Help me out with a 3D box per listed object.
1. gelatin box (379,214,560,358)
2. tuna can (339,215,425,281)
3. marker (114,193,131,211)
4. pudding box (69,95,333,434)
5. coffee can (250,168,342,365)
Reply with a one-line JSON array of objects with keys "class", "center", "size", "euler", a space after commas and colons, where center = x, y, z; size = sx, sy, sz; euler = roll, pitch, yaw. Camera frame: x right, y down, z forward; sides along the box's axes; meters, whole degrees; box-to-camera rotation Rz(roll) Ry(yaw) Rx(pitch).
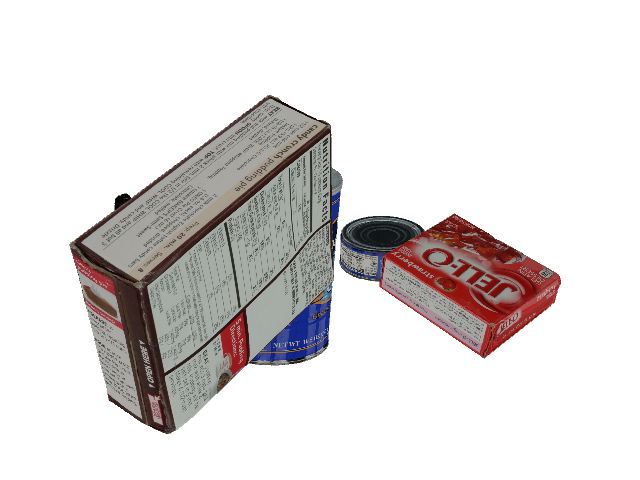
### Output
[{"class": "gelatin box", "center": [0.094, 0.026, 0.675], "size": [0.089, 0.030, 0.073], "euler": [34, 45, 31]}, {"class": "tuna can", "center": [0.062, 0.007, 1.048], "size": [0.086, 0.034, 0.086], "euler": [0, 25, 0]}, {"class": "marker", "center": [-0.202, 0.004, 1.063], "size": [0.020, 0.121, 0.020], "euler": [11, 36, -9]}, {"class": "pudding box", "center": [-0.041, 0.009, 0.425], "size": [0.039, 0.090, 0.113], "euler": [25, 50, 27]}, {"class": "coffee can", "center": [-0.039, 0.013, 0.845], "size": [0.103, 0.140, 0.103], "euler": [4, 20, -2]}]
